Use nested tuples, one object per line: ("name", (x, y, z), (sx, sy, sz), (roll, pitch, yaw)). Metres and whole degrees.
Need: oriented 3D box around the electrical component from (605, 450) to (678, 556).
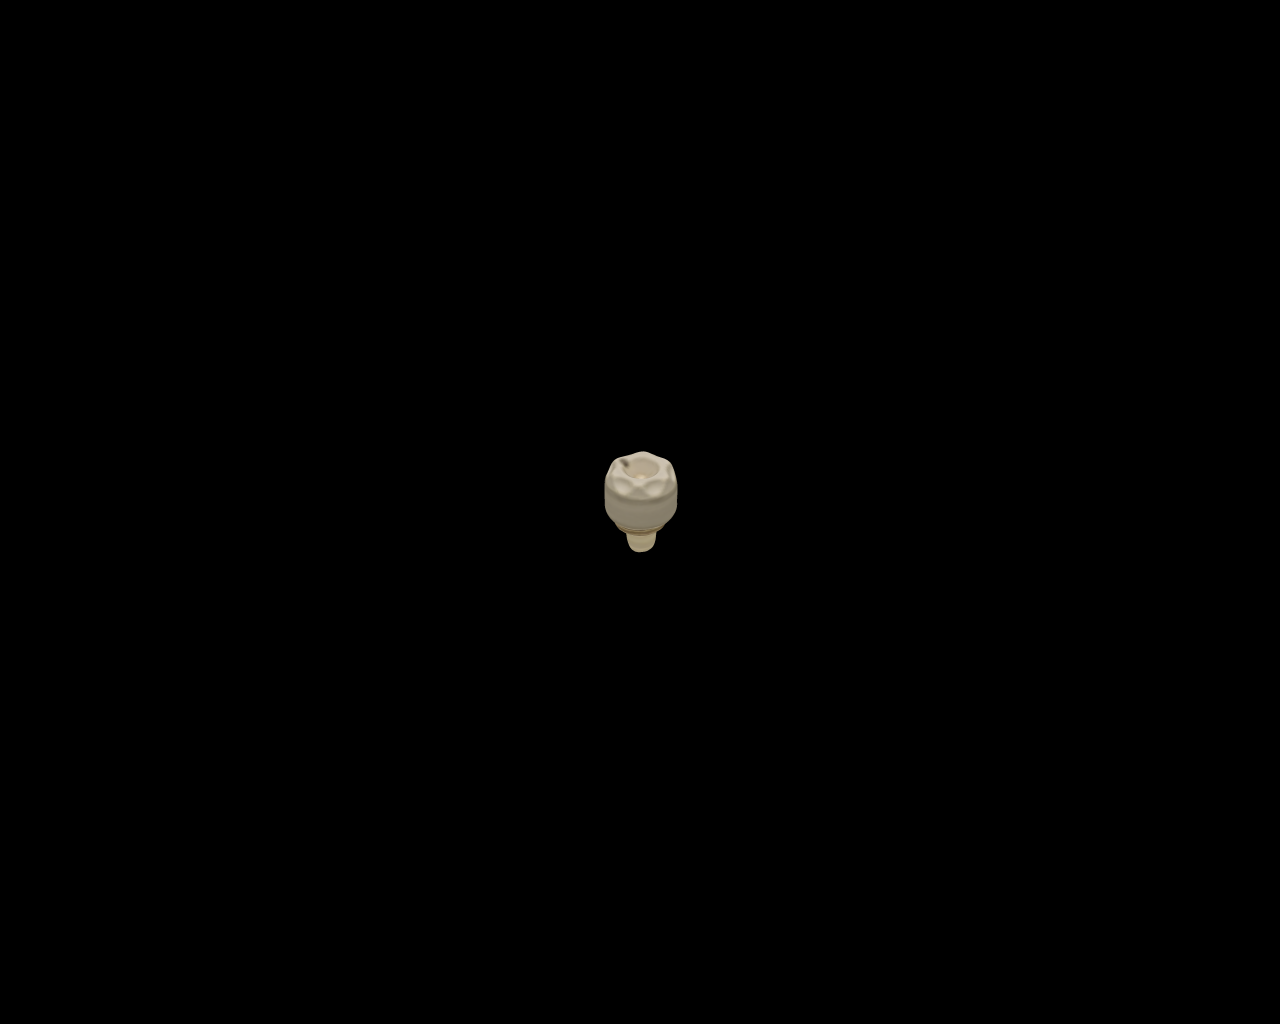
("electrical component", (0.001, -0.003, 0.650), (0.043, 0.062, 0.043), (0, 36, 0))
